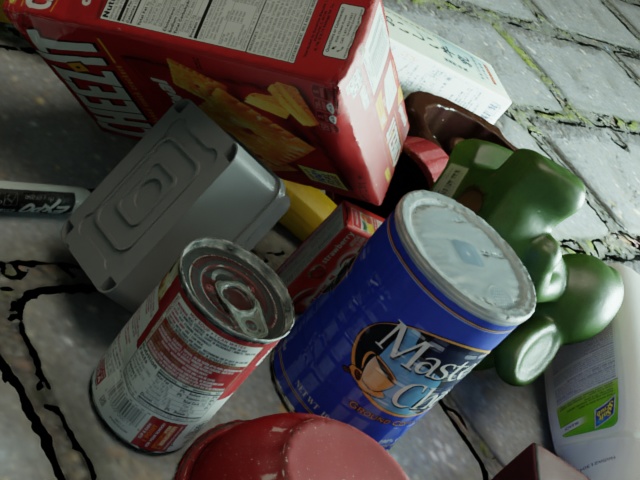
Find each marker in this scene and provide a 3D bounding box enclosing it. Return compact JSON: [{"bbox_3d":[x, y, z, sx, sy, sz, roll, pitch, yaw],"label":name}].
[{"bbox_3d":[-0.168,-0.025,0.644,0.120,0.020,0.020,2,47,-48],"label":"marker"}]

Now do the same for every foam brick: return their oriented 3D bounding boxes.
[{"bbox_3d":[0.143,0.183,0.686,0.051,0.053,0.078,32,32,-15],"label":"foam brick"}]

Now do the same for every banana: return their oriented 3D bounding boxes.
[{"bbox_3d":[-0.005,-0.009,0.789,0.197,0.037,0.069,40,25,-10],"label":"banana"}]

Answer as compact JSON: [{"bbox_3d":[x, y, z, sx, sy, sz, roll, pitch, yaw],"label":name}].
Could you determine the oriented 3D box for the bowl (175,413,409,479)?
[{"bbox_3d":[0.004,0.148,0.570,0.162,0.055,0.162,28,31,-19],"label":"bowl"}]

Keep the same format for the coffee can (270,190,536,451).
[{"bbox_3d":[0.049,0.053,0.663,0.102,0.140,0.103,29,31,-20],"label":"coffee can"}]

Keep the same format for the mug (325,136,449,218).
[{"bbox_3d":[0.065,-0.029,0.861,0.081,0.093,0.117,-24,99,-64],"label":"mug"}]

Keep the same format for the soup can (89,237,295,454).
[{"bbox_3d":[-0.069,0.057,0.561,0.068,0.102,0.068,29,31,-20],"label":"soup can"}]

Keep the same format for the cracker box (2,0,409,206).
[{"bbox_3d":[-0.062,-0.103,0.657,0.214,0.072,0.164,15,-17,16],"label":"cracker box"}]

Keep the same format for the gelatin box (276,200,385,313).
[{"bbox_3d":[0.021,0.022,0.726,0.073,0.089,0.030,25,38,-26],"label":"gelatin box"}]

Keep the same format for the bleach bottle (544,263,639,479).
[{"bbox_3d":[0.212,0.130,0.811,0.068,0.103,0.250,37,37,-16],"label":"bleach bottle"}]

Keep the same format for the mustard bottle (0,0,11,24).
[{"bbox_3d":[-0.133,-0.178,0.780,0.191,0.058,0.096,10,35,-3],"label":"mustard bottle"}]
